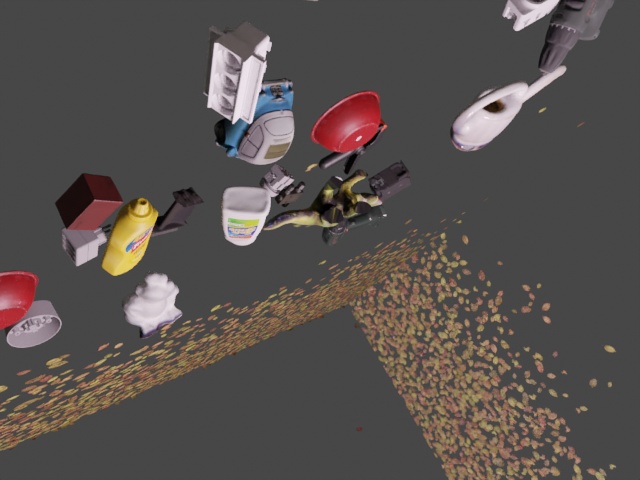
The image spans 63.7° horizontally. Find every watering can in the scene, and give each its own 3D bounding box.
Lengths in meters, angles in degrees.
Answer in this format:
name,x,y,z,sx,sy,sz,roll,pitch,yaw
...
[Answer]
name,x,y,z,sx,sy,sz,roll,pitch,yaw
watering can,0.475,-0.345,1.350,0.350,0.105,0.220,-25,-15,-21

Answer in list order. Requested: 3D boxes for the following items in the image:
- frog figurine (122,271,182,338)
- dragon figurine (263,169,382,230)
name,x,y,z,sx,sy,sz,roll,pitch,yaw
frog figurine,-0.415,0.137,1.257,0.138,0.156,0.125,-16,34,-18
dragon figurine,0.004,-0.069,1.368,0.413,0.123,0.239,-19,-10,-25
